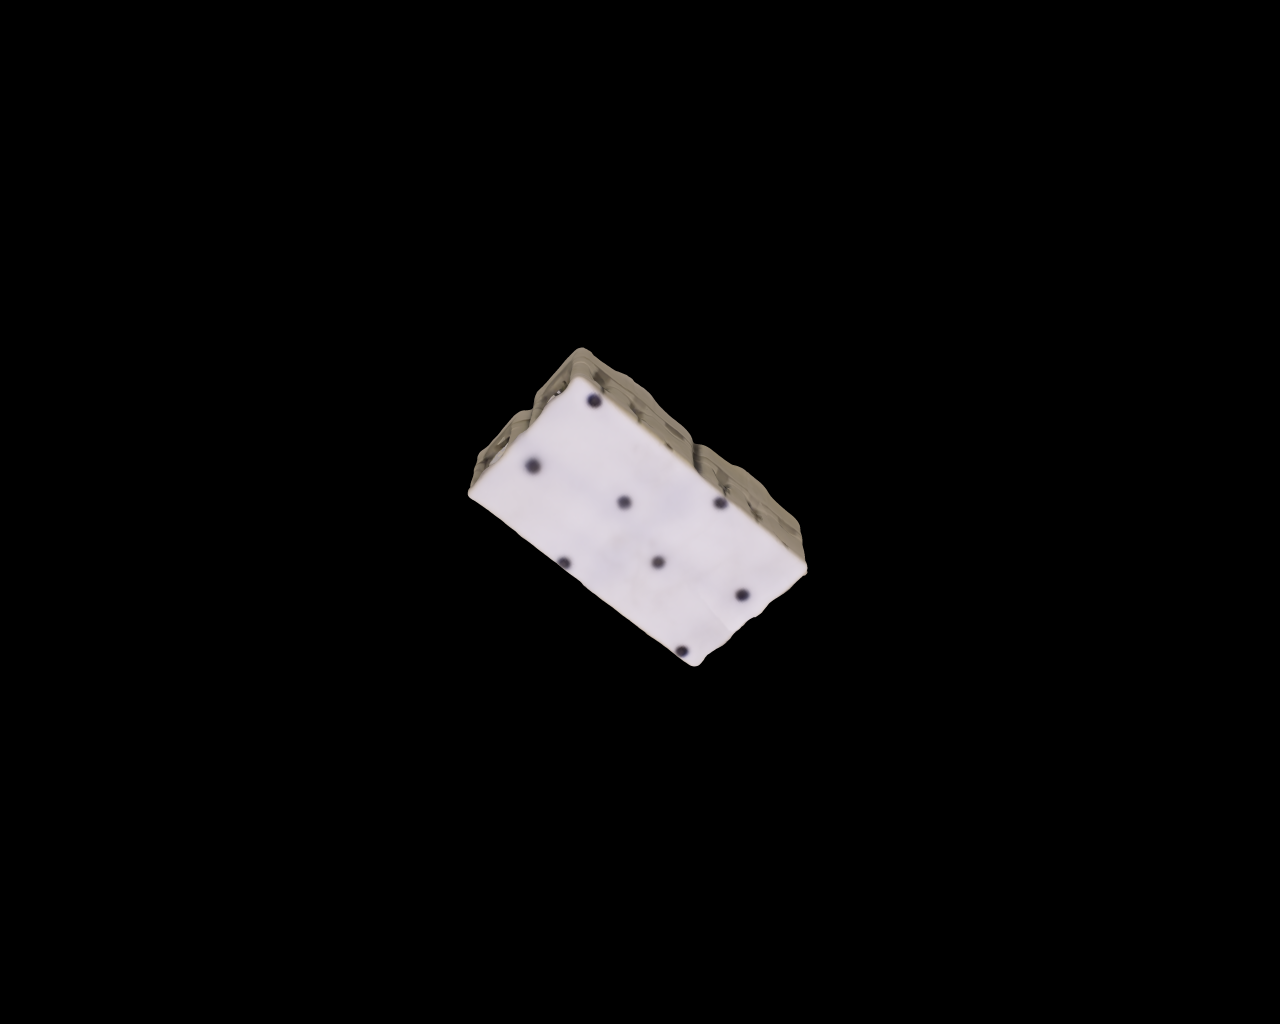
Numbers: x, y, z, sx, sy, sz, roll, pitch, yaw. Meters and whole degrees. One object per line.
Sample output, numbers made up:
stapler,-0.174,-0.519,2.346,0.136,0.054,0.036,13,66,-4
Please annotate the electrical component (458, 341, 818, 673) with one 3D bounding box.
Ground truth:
electrical component,0.001,-0.003,0.650,0.186,0.105,0.060,38,22,-18
